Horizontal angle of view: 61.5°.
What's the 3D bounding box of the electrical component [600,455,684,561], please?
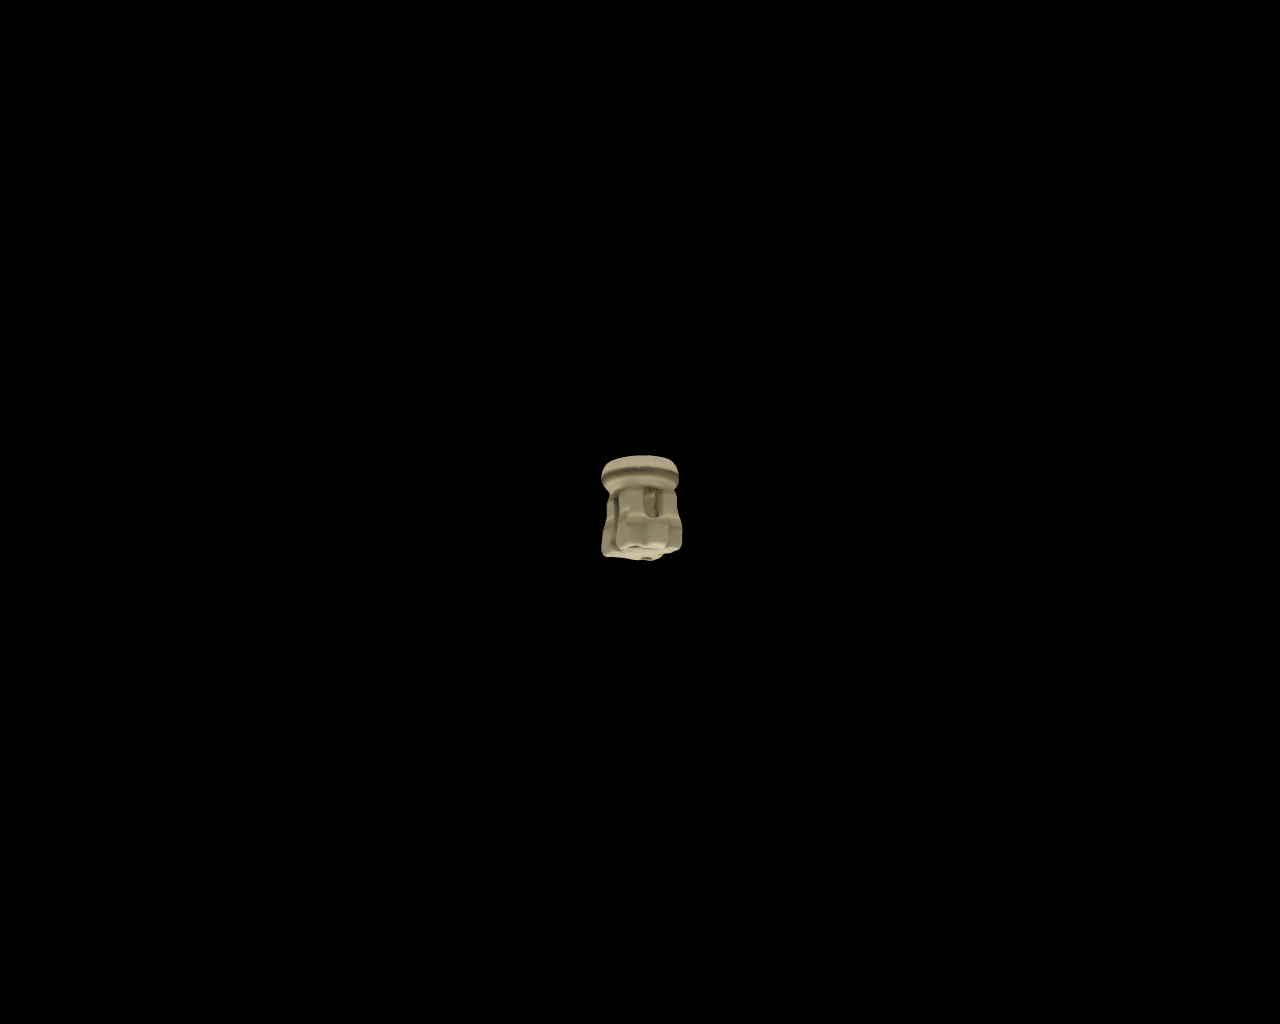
[{"bbox_3d":[0.001,-0.003,0.650,0.048,0.055,0.066,6,-15,-23],"label":"electrical component"}]
